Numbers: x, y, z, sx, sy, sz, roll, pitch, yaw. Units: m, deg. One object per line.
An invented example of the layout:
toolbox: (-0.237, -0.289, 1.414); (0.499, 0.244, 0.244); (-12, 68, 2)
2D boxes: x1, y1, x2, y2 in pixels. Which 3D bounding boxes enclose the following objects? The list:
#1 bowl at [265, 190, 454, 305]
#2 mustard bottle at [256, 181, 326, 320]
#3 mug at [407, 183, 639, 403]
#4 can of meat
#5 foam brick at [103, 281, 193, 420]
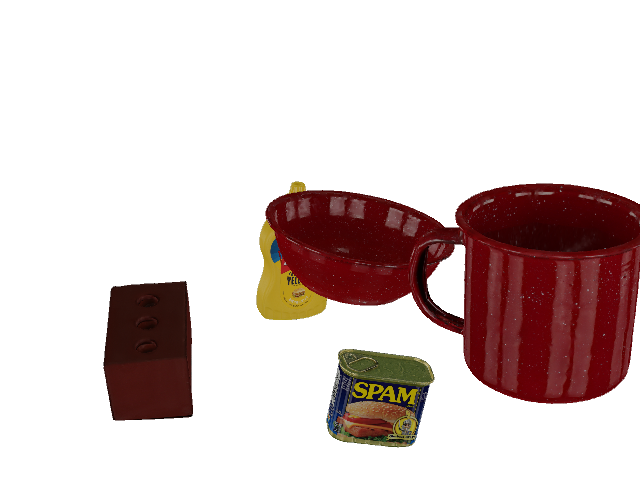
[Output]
bowl: (0.030, 0.011, 0.904); (0.162, 0.055, 0.162); (8, 22, -3)
mustard bottle: (-0.035, 0.012, 1.445); (0.096, 0.192, 0.058); (-5, 26, -18)
mug: (0.100, 0.024, 0.522); (0.117, 0.081, 0.093); (6, 24, 17)
can of meat: (0.061, 0.169, 1.135); (0.102, 0.084, 0.057); (8, 21, -9)
foam brick: (-0.111, 0.072, 0.698); (0.053, 0.051, 0.078); (-4, 37, -5)
